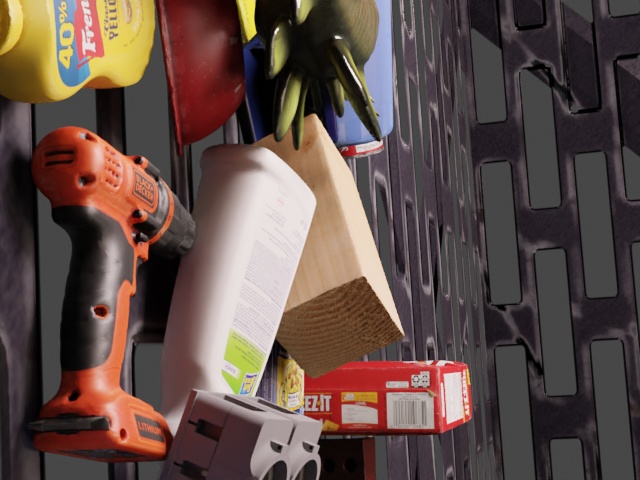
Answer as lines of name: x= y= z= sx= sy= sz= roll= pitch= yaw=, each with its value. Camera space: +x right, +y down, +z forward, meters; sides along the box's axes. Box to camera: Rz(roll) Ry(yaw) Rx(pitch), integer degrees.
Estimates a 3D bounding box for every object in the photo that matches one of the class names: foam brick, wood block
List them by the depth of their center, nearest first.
wood block: x=-0.007 y=0.001 z=0.914 sx=0.090 sy=0.090 sz=0.206 roll=54 pitch=14 yaw=-44
foam brick: x=0.014 y=0.227 z=1.077 sx=0.051 sy=0.078 sz=0.053 roll=33 pitch=54 yaw=-73

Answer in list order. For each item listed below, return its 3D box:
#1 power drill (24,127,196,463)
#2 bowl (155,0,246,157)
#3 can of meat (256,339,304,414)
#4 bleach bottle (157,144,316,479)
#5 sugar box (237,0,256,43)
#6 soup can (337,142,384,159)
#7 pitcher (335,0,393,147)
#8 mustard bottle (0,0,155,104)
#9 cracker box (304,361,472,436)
power drill: x=-0.123 y=0.041 z=0.662 sx=0.184 sy=0.057 sz=0.187 roll=43 pitch=42 yaw=-69
bowl: x=-0.086 y=-0.142 z=0.756 sx=0.162 sy=0.055 sz=0.162 roll=172 pitch=-90 yaw=-83
can of meat: x=-0.047 y=0.124 z=0.918 sx=0.102 sy=0.057 sz=0.084 roll=35 pitch=53 yaw=-70
bleach bottle: x=-0.074 y=0.063 z=0.772 sx=0.102 sy=0.068 sz=0.250 roll=43 pitch=57 yaw=-51
sugar box: x=-0.071 y=-0.243 z=0.972 sx=0.176 sy=0.048 sz=0.093 roll=-64 pitch=146 yaw=-61
soup can: x=0.039 y=-0.157 z=1.319 sx=0.068 sy=0.068 sz=0.102 roll=-54 pitch=136 yaw=-68
pitcher: x=0.023 y=-0.231 z=1.162 sx=0.145 sy=0.149 sz=0.243 roll=-131 pitch=-146 yaw=-69
mustard bottle: x=-0.153 y=-0.126 z=0.594 sx=0.191 sy=0.058 sz=0.096 roll=-44 pitch=134 yaw=-71
cracker box: x=0.062 y=0.162 z=1.113 sx=0.213 sy=0.164 sz=0.072 roll=20 pitch=68 yaw=-74
